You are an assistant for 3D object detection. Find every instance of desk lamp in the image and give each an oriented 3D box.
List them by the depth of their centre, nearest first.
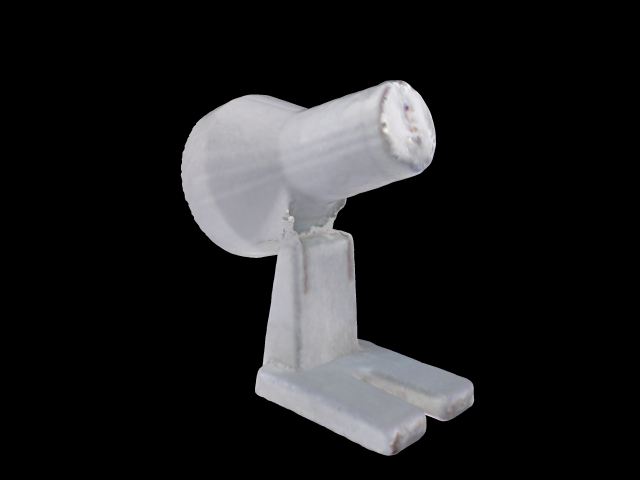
[{"bbox_3d":[0.004,0.001,0.400,0.202,0.213,0.118,11,17,42],"label":"desk lamp"}]
